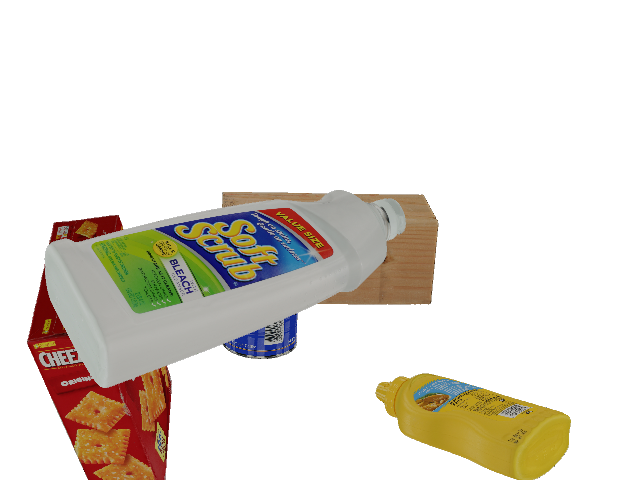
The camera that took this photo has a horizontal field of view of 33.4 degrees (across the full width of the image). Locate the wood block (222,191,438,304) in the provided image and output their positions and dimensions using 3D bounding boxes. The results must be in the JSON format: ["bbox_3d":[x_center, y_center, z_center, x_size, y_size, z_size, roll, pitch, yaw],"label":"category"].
[{"bbox_3d":[0.005,0.008,1.063,0.206,0.091,0.090,1,20,-5],"label":"wood block"}]

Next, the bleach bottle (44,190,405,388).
[{"bbox_3d":[-0.054,0.013,0.741,0.250,0.103,0.068,-20,-33,-27],"label":"bleach bottle"}]

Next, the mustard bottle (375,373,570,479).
[{"bbox_3d":[0.131,0.168,1.012,0.192,0.058,0.096,14,21,40],"label":"mustard bottle"}]

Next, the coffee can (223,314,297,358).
[{"bbox_3d":[-0.079,0.073,1.427,0.103,0.140,0.103,3,21,-1],"label":"coffee can"}]

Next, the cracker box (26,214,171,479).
[{"bbox_3d":[-0.194,0.109,0.983,0.072,0.214,0.164,-8,38,2],"label":"cracker box"}]
